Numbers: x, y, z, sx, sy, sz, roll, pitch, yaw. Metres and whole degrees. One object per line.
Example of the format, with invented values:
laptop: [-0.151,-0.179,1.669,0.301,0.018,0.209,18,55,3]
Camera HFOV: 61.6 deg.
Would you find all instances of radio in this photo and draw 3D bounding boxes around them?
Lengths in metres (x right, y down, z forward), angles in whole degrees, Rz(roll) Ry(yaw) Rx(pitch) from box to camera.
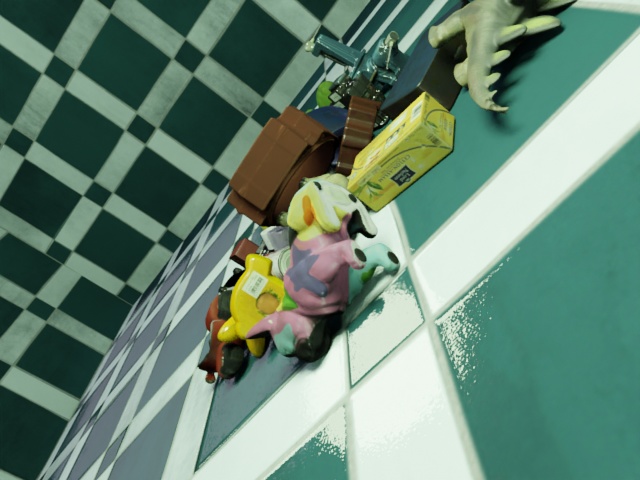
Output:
radio: [0.204,-0.304,0.953,0.229,0.073,0.131,-60,17,-24]

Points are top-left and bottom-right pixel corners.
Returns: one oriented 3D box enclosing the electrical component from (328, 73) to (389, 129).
electrical component: [0.082,-0.296,1.157,0.058,0.134,0.115,-56,17,-14]

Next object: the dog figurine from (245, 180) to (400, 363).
dog figurine: [-0.019,0.051,0.719,0.219,0.108,0.192,-44,64,26]

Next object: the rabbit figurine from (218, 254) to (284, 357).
rabbit figurine: [-0.098,0.115,0.921,0.173,0.122,0.162,177,116,-81]

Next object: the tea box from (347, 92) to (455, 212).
tea box: [0.125,-0.134,0.835,0.169,0.068,0.098,-41,21,41]

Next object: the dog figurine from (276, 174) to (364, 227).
dog figurine: [0.028,-0.017,0.852,0.172,0.121,0.191,-57,29,12]

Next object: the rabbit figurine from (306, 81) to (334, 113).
rabbit figurine: [0.020,-0.281,1.258,0.121,0.159,0.170,55,131,43]

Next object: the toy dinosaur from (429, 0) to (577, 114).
toy dinosaur: [0.261,-0.322,0.782,0.198,0.105,0.471,-24,38,53]

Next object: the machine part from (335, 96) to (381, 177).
machine part: [0.065,-0.174,0.989,0.179,0.056,0.179,8,-84,-89]

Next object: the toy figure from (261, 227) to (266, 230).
toy figure: [-0.082,-0.077,1.269,0.180,0.082,0.089,-31,28,47]

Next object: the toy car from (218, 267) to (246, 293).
toy car: [-0.171,0.096,1.217,0.073,0.056,0.202,-56,17,-26]

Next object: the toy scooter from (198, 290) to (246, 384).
toy scooter: [-0.184,0.191,1.002,0.135,0.075,0.184,-56,29,37]

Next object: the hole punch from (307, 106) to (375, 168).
hole punch: [0.026,-0.232,1.120,0.116,0.092,0.142,-46,47,-9]

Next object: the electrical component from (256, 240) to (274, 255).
electrical component: [-0.098,0.004,1.210,0.119,0.047,0.075,-58,17,-6]

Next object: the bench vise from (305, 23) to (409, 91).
bench vise: [0.080,-0.413,1.245,0.129,0.241,0.223,-64,3,-20]

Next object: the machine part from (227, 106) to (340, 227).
machine part: [-0.058,-0.122,0.948,0.201,0.087,0.201,-55,-13,10]
